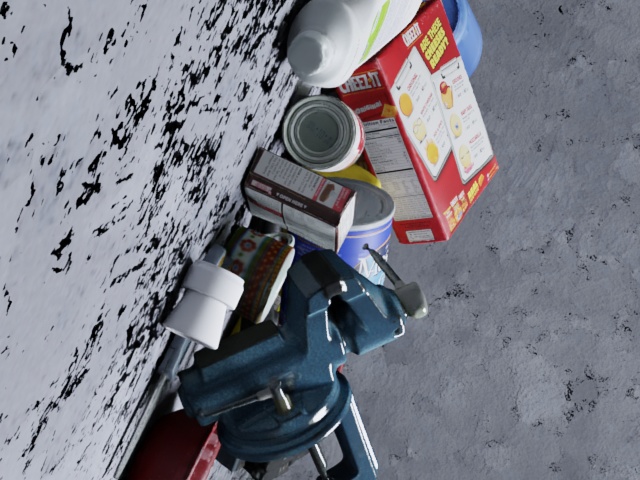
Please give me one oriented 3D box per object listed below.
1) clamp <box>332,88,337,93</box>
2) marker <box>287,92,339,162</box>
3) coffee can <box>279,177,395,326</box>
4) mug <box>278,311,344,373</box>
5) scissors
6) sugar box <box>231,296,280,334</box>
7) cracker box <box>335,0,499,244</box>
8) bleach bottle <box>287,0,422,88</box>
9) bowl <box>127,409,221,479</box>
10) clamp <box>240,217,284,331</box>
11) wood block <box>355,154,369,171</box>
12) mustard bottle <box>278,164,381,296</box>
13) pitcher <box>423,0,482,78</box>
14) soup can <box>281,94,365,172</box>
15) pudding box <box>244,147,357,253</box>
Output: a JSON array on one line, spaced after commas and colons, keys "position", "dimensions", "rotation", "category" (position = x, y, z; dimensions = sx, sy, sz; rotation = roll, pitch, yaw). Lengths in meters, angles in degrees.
[{"position": [0.035, -0.154, 1.238], "dimensions": [0.171, 0.039, 0.120], "rotation": [-38, 147, -70], "category": "clamp"}, {"position": [-0.006, -0.113, 1.084], "dimensions": [0.121, 0.020, 0.020], "rotation": [-61, 173, -46], "category": "marker"}, {"position": [0.015, 0.022, 1.050], "dimensions": [0.102, 0.103, 0.140], "rotation": [-59, 158, -59], "category": "coffee can"}, {"position": [-0.020, 0.115, 1.146], "dimensions": [0.093, 0.081, 0.117], "rotation": [-63, 162, -48], "category": "mug"}, {"position": [-0.114, 0.085, 0.839], "dimensions": [0.096, 0.016, 0.201], "rotation": [106, 8, -58], "category": "scissors"}, {"position": [-0.070, 0.098, 1.241], "dimensions": [0.176, 0.048, 0.093], "rotation": [-67, 177, -48], "category": "sugar box"}, {"position": [0.105, -0.127, 1.147], "dimensions": [0.164, 0.072, 0.213], "rotation": [-49, 123, -46], "category": "cracker box"}, {"position": [0.030, -0.190, 0.861], "dimensions": [0.250, 0.068, 0.103], "rotation": [-54, 165, -59], "category": "bleach bottle"}, {"position": [-0.136, 0.211, 0.964], "dimensions": [0.162, 0.055, 0.162], "rotation": [24, 89, -86], "category": "bowl"}, {"position": [-0.057, 0.072, 1.027], "dimensions": [0.165, 0.036, 0.210], "rotation": [100, -5, -58], "category": "clamp"}, {"position": [0.028, -0.064, 1.272], "dimensions": [0.206, 0.091, 0.090], "rotation": [60, 53, -84], "category": "wood block"}, {"position": [-0.008, 0.002, 1.146], "dimensions": [0.058, 0.096, 0.192], "rotation": [-62, 173, -55], "category": "mustard bottle"}, {"position": [0.137, -0.248, 1.317], "dimensions": [0.242, 0.149, 0.145], "rotation": [-14, 128, -80], "category": "pitcher"}, {"position": [0.004, -0.096, 0.977], "dimensions": [0.102, 0.068, 0.068], "rotation": [-23, 136, -83], "category": "soup can"}, {"position": [-0.017, -0.032, 0.918], "dimensions": [0.113, 0.090, 0.039], "rotation": [86, 29, -79], "category": "pudding box"}]
